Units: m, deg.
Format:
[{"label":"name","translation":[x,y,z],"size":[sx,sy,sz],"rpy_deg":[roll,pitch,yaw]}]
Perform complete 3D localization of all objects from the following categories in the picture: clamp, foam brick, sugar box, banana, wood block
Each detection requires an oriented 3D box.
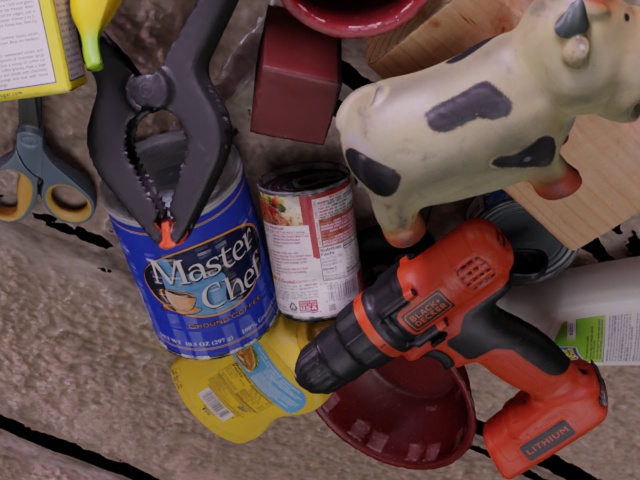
[{"label":"clamp","translation":[0.084,0.015,0.799],"size":[0.120,0.039,0.172],"rpy_deg":[38,145,-7]},{"label":"foam brick","translation":[-0.016,-0.108,0.700],"size":[0.051,0.078,0.053],"rpy_deg":[10,131,-8]},{"label":"sugar box","translation":[-0.203,-0.171,0.632],"size":[0.093,0.048,0.176],"rpy_deg":[-6,103,6]},{"label":"banana","translation":[-0.086,-0.190,0.634],"size":[0.198,0.037,0.069],"rpy_deg":[-44,85,8]},{"label":"wood block","translation":[0.132,-0.098,0.694],"size":[0.090,0.091,0.206],"rpy_deg":[-36,121,29]},{"label":"clamp","translation":[-0.116,-0.100,0.681],"size":[0.164,0.036,0.210],"rpy_deg":[1,96,8]}]

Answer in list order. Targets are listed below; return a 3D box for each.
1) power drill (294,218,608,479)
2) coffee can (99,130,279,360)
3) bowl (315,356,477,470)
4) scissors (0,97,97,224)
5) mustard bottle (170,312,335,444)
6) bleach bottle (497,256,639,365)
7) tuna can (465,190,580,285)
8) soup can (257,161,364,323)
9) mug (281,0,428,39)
[{"label":"power drill","translation":[0.100,0.092,0.766],"size":[0.185,0.057,0.187],"rpy_deg":[-38,115,24]},{"label":"coffee can","translation":[-0.092,0.004,0.787],"size":[0.103,0.103,0.140],"rpy_deg":[-6,131,8]},{"label":"bowl","translation":[0.063,0.112,0.884],"size":[0.162,0.055,0.162],"rpy_deg":[18,130,22]},{"label":"scissors","translation":[-0.189,-0.066,0.764],"size":[0.096,0.016,0.202],"rpy_deg":[17,143,-22]},{"label":"mustard bottle","translation":[-0.039,0.101,0.864],"size":[0.096,0.058,0.192],"rpy_deg":[50,136,-7]},{"label":"bleach bottle","translation":[0.228,0.055,0.844],"size":[0.251,0.068,0.102],"rpy_deg":[-3,130,9]},{"label":"tuna can","translation":[0.153,-0.008,0.809],"size":[0.086,0.033,0.086],"rpy_deg":[1,132,1]},{"label":"soup can","translation":[-0.005,0.001,0.783],"size":[0.068,0.068,0.102],"rpy_deg":[-5,111,7]},{"label":"mug","translation":[0.030,-0.178,0.592],"size":[0.117,0.081,0.093],"rpy_deg":[-27,124,24]}]
